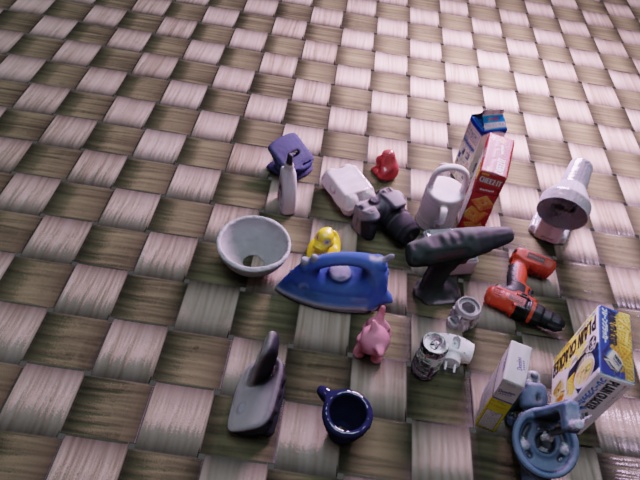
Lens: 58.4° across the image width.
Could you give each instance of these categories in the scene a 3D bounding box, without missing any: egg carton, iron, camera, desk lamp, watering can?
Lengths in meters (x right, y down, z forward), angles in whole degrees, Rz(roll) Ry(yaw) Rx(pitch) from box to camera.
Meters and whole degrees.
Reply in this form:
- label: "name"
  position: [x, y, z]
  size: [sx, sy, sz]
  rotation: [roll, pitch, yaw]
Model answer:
- label: "egg carton"
  position: [0.072, -0.132, 1.480]
  size: [0.107, 0.069, 0.150]
  rotation: [-19, 54, -23]
- label: "iron"
  position: [0.036, 0.072, 1.243]
  size: [0.258, 0.141, 0.118]
  rotation: [2, 48, -7]
- label: "camera"
  position: [0.172, -0.054, 1.405]
  size: [0.143, 0.101, 0.136]
  rotation: [-22, 55, -26]
- label: "desk lamp"
  position: [0.604, -0.090, 1.430]
  size: [0.117, 0.213, 0.203]
  rotation: [25, 49, 14]
- label: "watering can"
  position: [0.305, -0.119, 1.422]
  size: [0.101, 0.194, 0.172]
  rotation: [-5, 49, -13]

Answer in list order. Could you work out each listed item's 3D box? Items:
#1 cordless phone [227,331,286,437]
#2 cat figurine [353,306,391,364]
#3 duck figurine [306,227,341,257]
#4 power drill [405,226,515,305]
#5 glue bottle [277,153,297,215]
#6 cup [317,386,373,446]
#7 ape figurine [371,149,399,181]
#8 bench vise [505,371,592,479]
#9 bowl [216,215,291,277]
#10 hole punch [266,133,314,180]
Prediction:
- label: "cordless phone"
  position: [-0.109, 0.257, 1.024]
  size: [0.094, 0.185, 0.147]
  rotation: [9, 48, 0]
- label: "cat figurine"
  position: [0.113, 0.191, 1.164]
  size: [0.067, 0.118, 0.128]
  rotation: [18, 48, 7]
- label: "duck figurine"
  position: [0.012, 0.005, 1.337]
  size: [0.077, 0.086, 0.105]
  rotation: [27, 50, 15]
- label: "power drill"
  position: [0.290, 0.051, 1.257]
  size: [0.230, 0.208, 0.075]
  rotation: [-4, 49, -13]
- label: "glue bottle"
  position: [-0.079, -0.145, 1.398]
  size: [0.037, 0.173, 0.078]
  rotation: [-9, 50, -16]
- label: "cup"
  position: [0.034, 0.326, 1.047]
  size: [0.117, 0.095, 0.092]
  rotation: [38, 54, 23]
- label: "ape figurine"
  position: [0.180, -0.208, 1.551]
  size: [0.076, 0.092, 0.078]
  rotation: [16, 48, 5]
- label: "bench vise"
  position: [0.393, 0.320, 1.025]
  size: [0.121, 0.220, 0.207]
  rotation: [-5, 49, -13]
- label: "bowl"
  position: [-0.151, 0.027, 1.299]
  size: [0.167, 0.075, 0.167]
  rotation: [5, 48, -5]
- label: "hole punch"
  position: [-0.075, -0.219, 1.520]
  size: [0.101, 0.091, 0.109]
  rotation: [38, 53, 23]
